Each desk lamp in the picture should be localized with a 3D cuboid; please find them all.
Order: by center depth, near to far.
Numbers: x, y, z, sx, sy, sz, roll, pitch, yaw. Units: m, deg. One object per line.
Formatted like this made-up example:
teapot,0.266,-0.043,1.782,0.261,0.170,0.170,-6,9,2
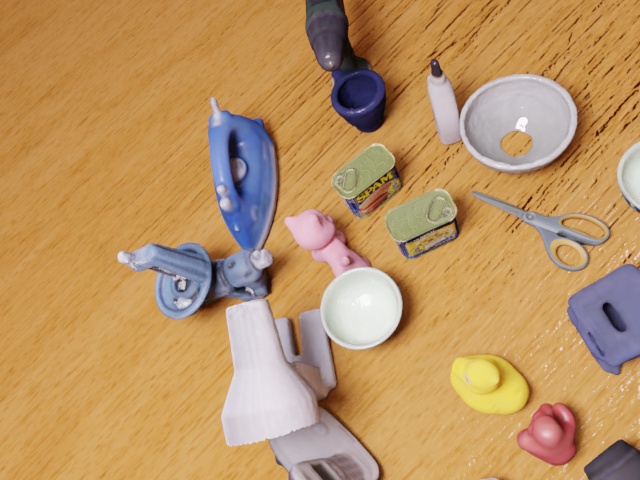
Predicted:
desk lamp,-0.058,0.174,0.769,0.117,0.214,0.203,-16,64,12

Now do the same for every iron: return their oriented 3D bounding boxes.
iron,-0.144,-0.108,0.960,0.118,0.142,0.258,-14,64,13

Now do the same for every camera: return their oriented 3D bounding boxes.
camera,0.380,0.286,0.637,0.143,0.101,0.136,-38,61,0

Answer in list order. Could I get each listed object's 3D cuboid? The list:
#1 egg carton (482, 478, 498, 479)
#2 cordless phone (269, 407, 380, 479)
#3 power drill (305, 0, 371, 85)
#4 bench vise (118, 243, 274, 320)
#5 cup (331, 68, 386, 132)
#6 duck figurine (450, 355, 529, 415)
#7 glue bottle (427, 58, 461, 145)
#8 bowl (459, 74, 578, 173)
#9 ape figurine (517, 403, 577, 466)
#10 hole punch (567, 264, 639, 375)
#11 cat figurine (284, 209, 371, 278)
egg carton,0.185,0.365,0.687,0.150,0.069,0.107,-40,61,-1
cordless phone,-0.011,0.275,0.726,0.147,0.185,0.094,37,83,28
power drill,0.031,-0.319,0.953,0.075,0.209,0.229,-15,64,12
bench vise,-0.186,0.036,0.868,0.207,0.220,0.121,-33,61,3
cup,0.065,-0.233,0.969,0.092,0.095,0.117,-40,61,-1
duck figurine,0.218,0.183,0.745,0.104,0.086,0.077,21,76,25
glue bottle,0.186,-0.220,0.878,0.037,0.173,0.078,-18,63,11
bowl,0.300,-0.164,0.872,0.167,0.075,0.167,-7,66,16
ape figurine,0.278,0.236,0.698,0.077,0.092,0.076,-21,63,9
hole punch,0.378,0.101,0.723,0.101,0.091,0.108,-28,62,6
cat figurine,0.008,0.003,0.875,0.067,0.118,0.127,-43,61,-2
